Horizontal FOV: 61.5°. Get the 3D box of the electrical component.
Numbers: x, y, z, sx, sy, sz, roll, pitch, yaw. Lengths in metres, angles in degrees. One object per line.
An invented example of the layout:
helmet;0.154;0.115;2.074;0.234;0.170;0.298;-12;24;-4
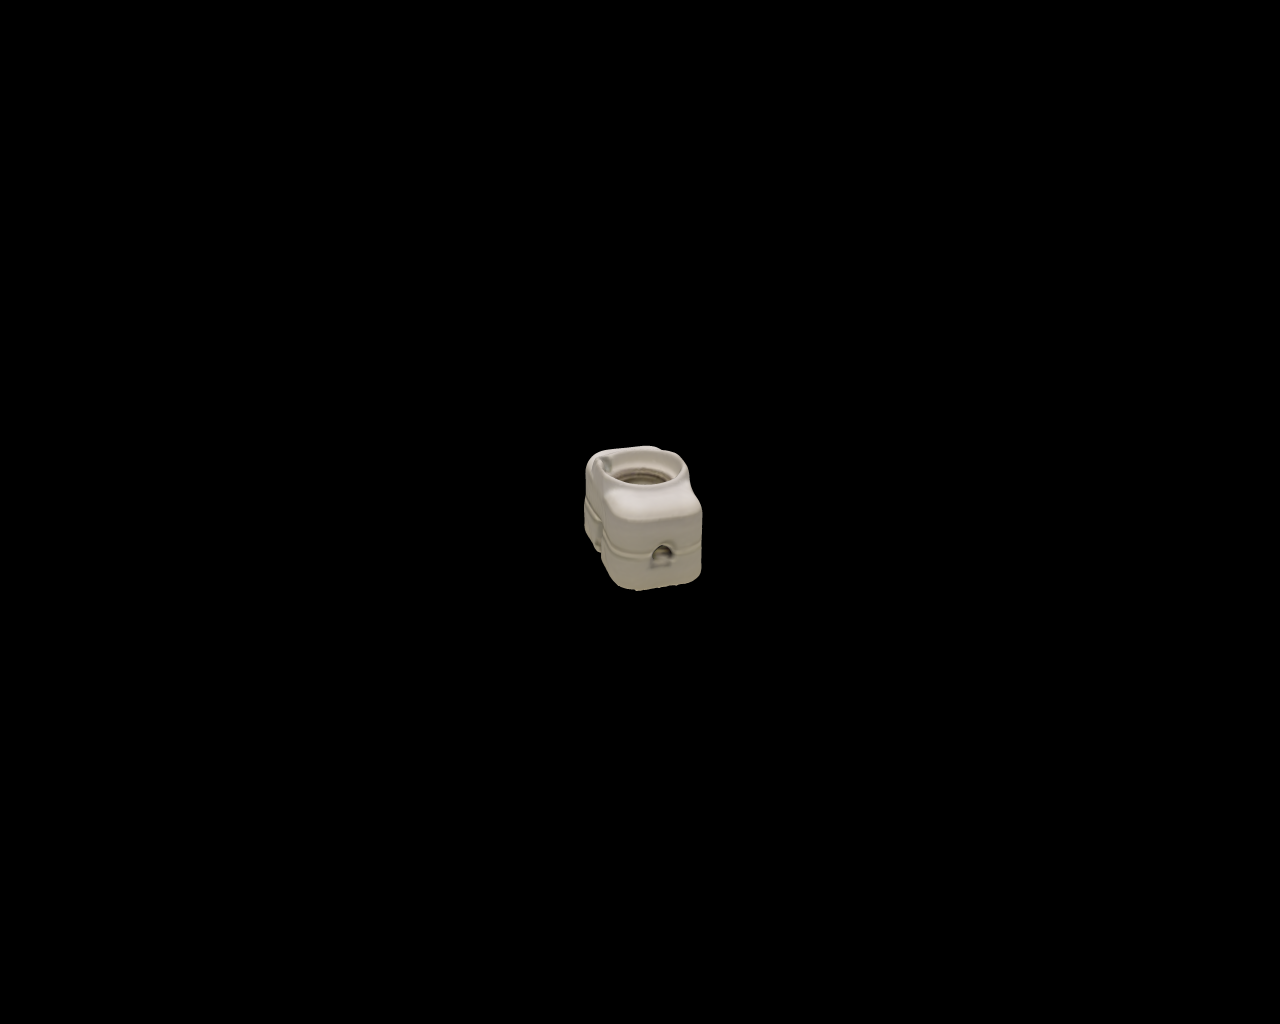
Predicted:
electrical component;0.001;-0.003;0.650;0.054;0.059;0.095;-7;27;-14
